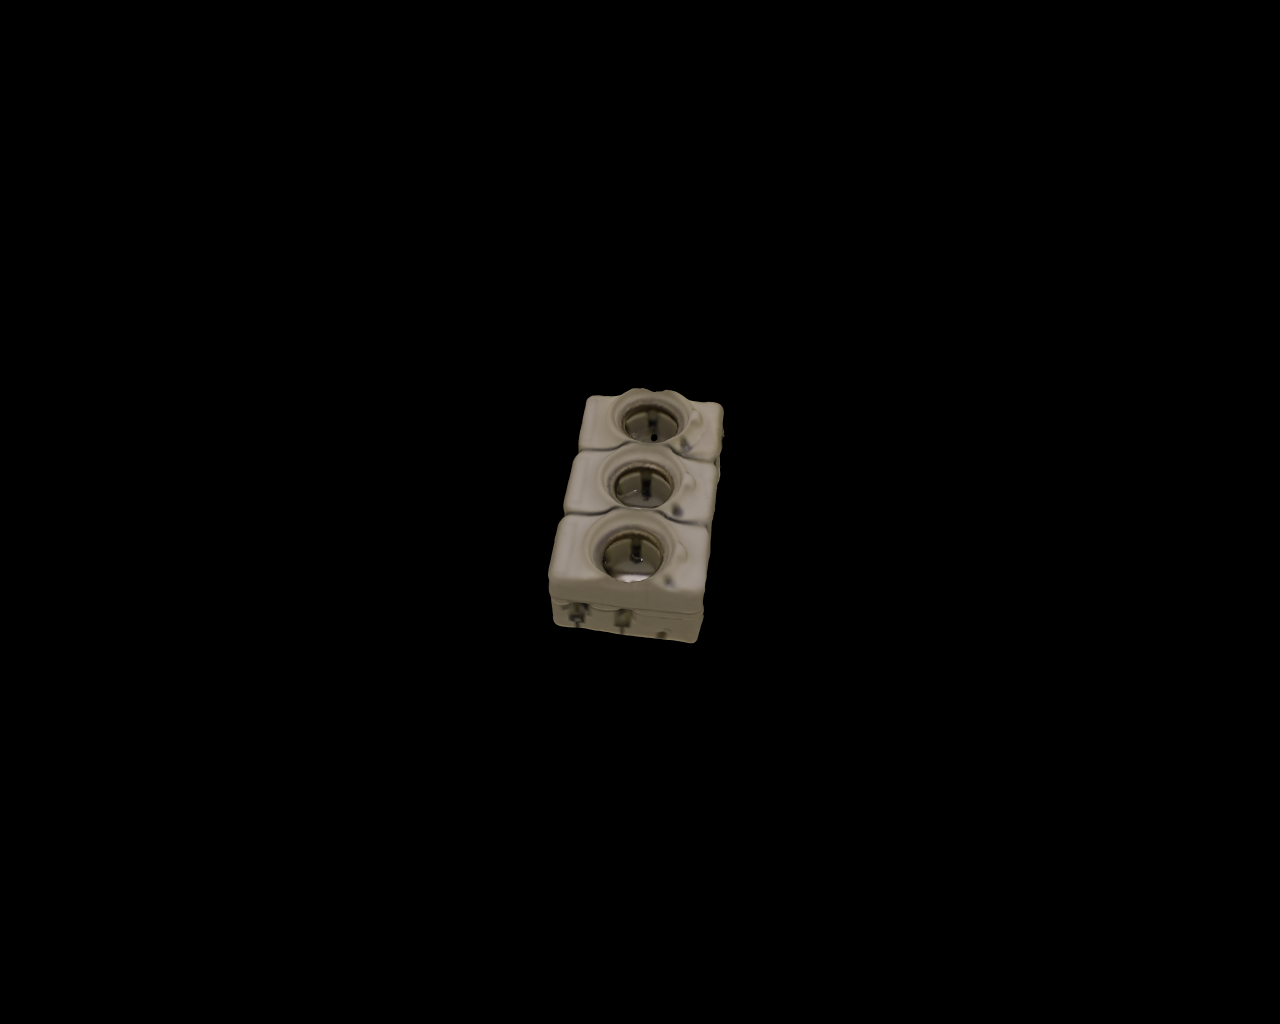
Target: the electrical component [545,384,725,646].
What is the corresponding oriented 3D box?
[{"bbox_3d":[0.001,-0.003,0.650,0.089,0.150,0.061,5,-39,5],"label":"electrical component"}]
